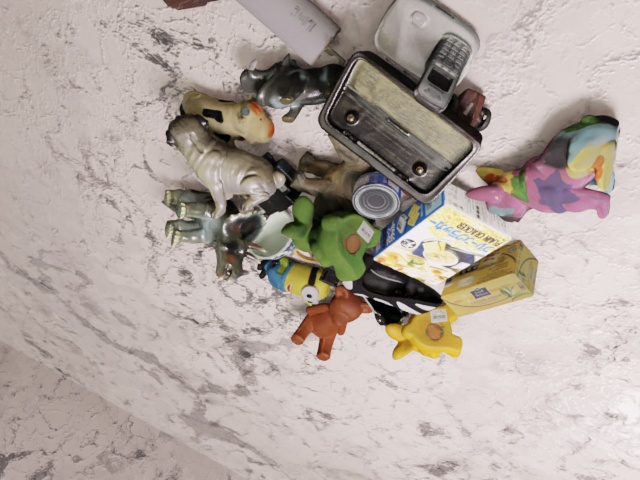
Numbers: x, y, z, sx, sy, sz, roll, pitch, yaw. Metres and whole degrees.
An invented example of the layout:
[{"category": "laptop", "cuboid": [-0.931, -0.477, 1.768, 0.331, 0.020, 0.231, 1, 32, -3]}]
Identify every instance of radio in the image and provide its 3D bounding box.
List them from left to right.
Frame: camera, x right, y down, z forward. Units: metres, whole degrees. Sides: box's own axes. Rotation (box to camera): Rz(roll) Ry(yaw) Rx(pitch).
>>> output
[{"category": "radio", "cuboid": [0.118, -0.169, 0.815, 0.230, 0.073, 0.131, 38, 119, 3]}]

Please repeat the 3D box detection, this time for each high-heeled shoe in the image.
[{"category": "high-heeled shoe", "cuboid": [0.135, 0.078, 1.093, 0.248, 0.086, 0.145, 38, 153, -32]}]

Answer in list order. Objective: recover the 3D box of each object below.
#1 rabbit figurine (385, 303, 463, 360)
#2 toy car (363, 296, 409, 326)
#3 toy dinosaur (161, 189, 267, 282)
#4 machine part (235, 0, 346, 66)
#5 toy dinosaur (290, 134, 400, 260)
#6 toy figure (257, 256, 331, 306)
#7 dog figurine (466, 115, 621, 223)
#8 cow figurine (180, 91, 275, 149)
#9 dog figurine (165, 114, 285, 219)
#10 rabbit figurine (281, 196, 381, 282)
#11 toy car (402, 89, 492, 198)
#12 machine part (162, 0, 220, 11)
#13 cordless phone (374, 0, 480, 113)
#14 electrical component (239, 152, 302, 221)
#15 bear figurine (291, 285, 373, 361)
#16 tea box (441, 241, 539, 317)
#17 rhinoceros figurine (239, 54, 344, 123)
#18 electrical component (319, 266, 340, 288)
[{"category": "rabbit figurine", "cuboid": [0.238, 0.226, 1.231, 0.162, 0.122, 0.173, -15, 163, -1]}, {"category": "toy car", "cuboid": [0.136, 0.124, 1.231, 0.073, 0.056, 0.201, -27, 119, 16]}, {"category": "toy dinosaur", "cuboid": [-0.240, -0.048, 1.193, 0.192, 0.405, 0.131, 5, 108, -24]}, {"category": "machine part", "cuboid": [-0.054, -0.356, 0.838, 0.243, 0.079, 0.079, 39, 138, -11]}, {"category": "toy dinosaur", "cuboid": [0.045, -0.096, 1.034, 0.198, 0.105, 0.471, 32, 143, -10]}, {"category": "toy figure", "cuboid": [-0.060, 0.089, 1.294, 0.180, 0.089, 0.082, 23, 169, 20]}, {"category": "dog figurine", "cuboid": [0.348, -0.107, 0.856, 0.219, 0.108, 0.191, 5, 135, 28]}, {"category": "cow figurine", "cuboid": [-0.177, -0.234, 1.030, 0.195, 0.085, 0.127, 19, 145, 11]}, {"category": "dog figurine", "cuboid": [-0.172, -0.156, 0.990, 0.172, 0.121, 0.190, -21, 118, 5]}, {"category": "rabbit figurine", "cuboid": [-0.002, -0.003, 1.008, 0.159, 0.121, 0.170, 33, 162, -37]}, {"category": "toy car", "cuboid": [0.200, -0.150, 0.877, 0.089, 0.053, 0.202, 17, 125, -27]}, {"category": "machine part", "cuboid": [-0.201, -0.438, 0.806, 0.180, 0.056, 0.179, 29, 132, 37]}, {"category": "cordless phone", "cuboid": [0.137, -0.254, 0.757, 0.146, 0.184, 0.088, 32, 140, -5]}, {"category": "electrical component", "cuboid": [-0.104, -0.114, 1.127, 0.134, 0.058, 0.114, -26, 118, 41]}, {"category": "bear figurine", "cuboid": [0.033, 0.202, 1.324, 0.120, 0.132, 0.196, 36, 145, -13]}, {"category": "tea box", "cuboid": [0.333, 0.079, 1.057, 0.068, 0.098, 0.170, 46, 138, -18]}, {"category": "rhinoceros figurine", "cuboid": [-0.043, -0.263, 0.908, 0.190, 0.112, 0.073, 2, 162, 10]}, {"category": "electrical component", "cuboid": [0.044, 0.045, 1.196, 0.048, 0.075, 0.119, 26, 143, 2]}]
